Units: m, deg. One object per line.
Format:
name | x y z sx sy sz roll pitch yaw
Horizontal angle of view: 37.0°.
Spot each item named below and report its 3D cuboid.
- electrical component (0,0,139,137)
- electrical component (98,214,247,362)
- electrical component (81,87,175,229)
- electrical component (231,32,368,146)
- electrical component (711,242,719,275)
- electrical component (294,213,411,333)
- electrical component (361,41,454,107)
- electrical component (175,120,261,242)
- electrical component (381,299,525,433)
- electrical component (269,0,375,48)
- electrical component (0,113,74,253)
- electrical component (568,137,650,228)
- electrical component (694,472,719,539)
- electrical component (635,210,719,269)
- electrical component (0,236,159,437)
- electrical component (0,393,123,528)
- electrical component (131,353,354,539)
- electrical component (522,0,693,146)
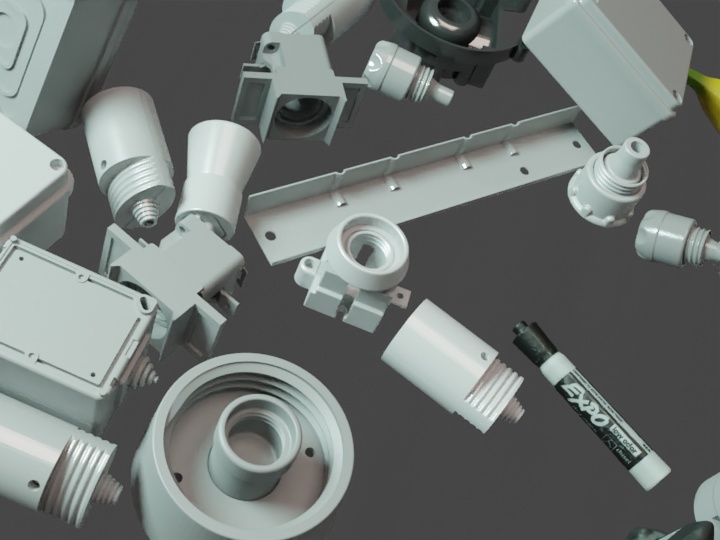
electrical component | -0.180 -0.139 0.607 0.078 0.113 0.057 42 35 11
electrical component | -0.100 0.007 0.583 0.081 0.042 0.064 40 50 9
electrical component | -0.130 -0.060 0.617 0.043 0.043 0.081 -8 61 -24
electrical component | -0.041 -0.118 0.689 0.081 0.042 0.063 0 55 -20
electrical component | 0.259 0.008 0.705 0.045 0.045 0.055 6 56 -16
electrical component | 0.000 0.000 0.613 0.066 0.055 0.048 22 53 -4
electrical component | 0.034 -0.128 0.727 0.061 0.035 0.035 24 52 -4
electrical component | -0.085 -0.049 0.628 0.044 0.044 0.065 14 58 -9
electrical component | 0.057 0.057 0.601 0.081 0.043 0.043 37 53 8
electrical component | -0.030 -0.174 0.730 0.043 0.043 0.081 37 53 8
electrical component | -0.213 -0.028 0.557 0.078 0.057 0.113 36 53 7
electrical component | 0.169 -0.062 0.710 0.048 0.062 0.048 8 55 -12
electrical component | 0.225 0.133 0.606 0.055 0.047 0.055 9 54 -13
electrical component | 0.214 -0.017 0.702 0.061 0.035 0.035 18 48 26
electrical component | -0.146 0.039 0.532 0.096 0.061 0.061 24 52 -2
electrical component | -0.151 0.090 0.507 0.081 0.043 0.043 24 53 -2
electrical component | -0.055 0.092 0.528 0.108 0.060 0.108 9 54 -13
electrical component | 0.176 -0.159 0.753 0.108 0.056 0.108 45 39 -14
